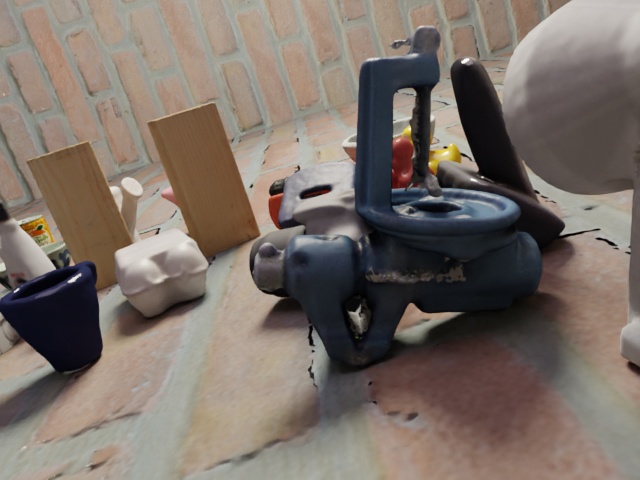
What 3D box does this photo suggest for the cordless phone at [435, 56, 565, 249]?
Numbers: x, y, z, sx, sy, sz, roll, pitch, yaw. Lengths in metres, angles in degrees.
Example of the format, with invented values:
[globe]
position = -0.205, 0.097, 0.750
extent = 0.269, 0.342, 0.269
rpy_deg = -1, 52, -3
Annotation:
[cordless phone]
position = 0.156, -0.085, 0.551
extent = 0.094, 0.185, 0.147
rpy_deg = -18, 17, -2

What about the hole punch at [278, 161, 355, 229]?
[hole punch]
position = 0.004, -0.045, 0.736
extent = 0.108, 0.091, 0.101
rpy_deg = -12, 18, 17

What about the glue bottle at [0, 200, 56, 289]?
[glue bottle]
position = -0.383, 0.029, 0.745
extent = 0.078, 0.173, 0.037
rpy_deg = -7, 20, 30

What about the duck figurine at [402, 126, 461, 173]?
[duck figurine]
position = 0.159, -0.136, 0.876
extent = 0.104, 0.086, 0.077
rpy_deg = -11, 18, 19

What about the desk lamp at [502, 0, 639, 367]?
[desk lamp]
position = 0.203, -0.037, 0.305
extent = 0.118, 0.214, 0.203
rpy_deg = -20, 17, -9

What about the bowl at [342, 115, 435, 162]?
[bowl]
position = 0.127, -0.159, 0.998
extent = 0.167, 0.075, 0.167
rpy_deg = -16, 17, 5

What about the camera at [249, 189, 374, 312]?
[camera]
position = 0.005, 0.002, 0.571
extent = 0.136, 0.101, 0.143
rpy_deg = -9, 19, 25

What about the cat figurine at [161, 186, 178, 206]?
[cat figurine]
position = -0.202, -0.078, 0.996
extent = 0.127, 0.118, 0.067
rpy_deg = -17, 17, 2

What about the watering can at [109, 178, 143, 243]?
[watering can]
position = -0.379, -0.060, 0.982
extent = 0.173, 0.194, 0.101
rpy_deg = -17, 17, 0

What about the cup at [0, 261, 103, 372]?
[cup]
position = -0.261, 0.080, 0.599
extent = 0.091, 0.095, 0.118
rpy_deg = -12, 18, 18

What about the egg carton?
[egg carton]
position = -0.197, 0.037, 0.714
extent = 0.107, 0.069, 0.150
rpy_deg = -24, 18, -20

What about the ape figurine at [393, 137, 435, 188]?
[ape figurine]
position = 0.115, -0.094, 0.778
extent = 0.076, 0.092, 0.078
rpy_deg = -14, 18, 13

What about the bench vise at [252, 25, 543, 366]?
[bench vise]
position = 0.049, -0.026, 0.411
extent = 0.208, 0.220, 0.121
rpy_deg = -23, 18, -17
